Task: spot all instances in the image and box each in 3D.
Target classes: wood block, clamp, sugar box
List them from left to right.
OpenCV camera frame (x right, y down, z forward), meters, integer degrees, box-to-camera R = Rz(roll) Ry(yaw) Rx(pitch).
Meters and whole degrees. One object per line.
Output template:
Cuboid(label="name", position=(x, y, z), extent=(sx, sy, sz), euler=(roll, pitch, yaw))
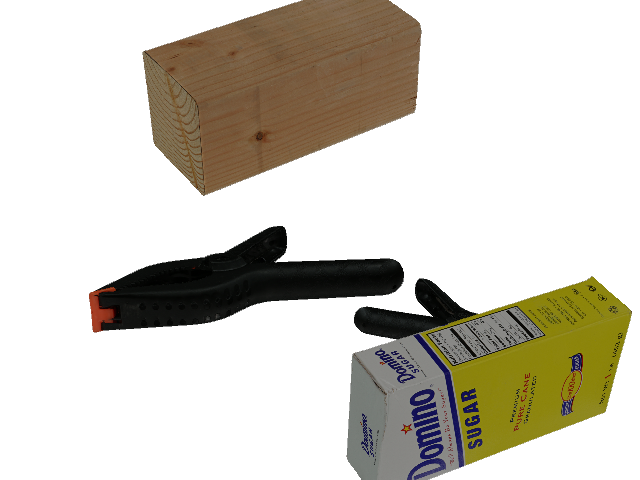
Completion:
Cuboid(label="clamp", position=(-0.058, 0.030, 0.750), extent=(0.209, 0.036, 0.165), euler=(-15, 17, -39))
Cuboid(label="wood block", position=(-0.028, -0.127, 0.866), extent=(0.205, 0.091, 0.090), euler=(-24, 46, -25))
Cuboid(label="clamp", position=(0.130, 0.081, 1.000), extent=(0.172, 0.039, 0.120), euler=(20, 32, 23))
Cuboid(label="sugar box", position=(0.104, 0.090, 0.660), extent=(0.176, 0.093, 0.048), euler=(-18, 41, -23))
